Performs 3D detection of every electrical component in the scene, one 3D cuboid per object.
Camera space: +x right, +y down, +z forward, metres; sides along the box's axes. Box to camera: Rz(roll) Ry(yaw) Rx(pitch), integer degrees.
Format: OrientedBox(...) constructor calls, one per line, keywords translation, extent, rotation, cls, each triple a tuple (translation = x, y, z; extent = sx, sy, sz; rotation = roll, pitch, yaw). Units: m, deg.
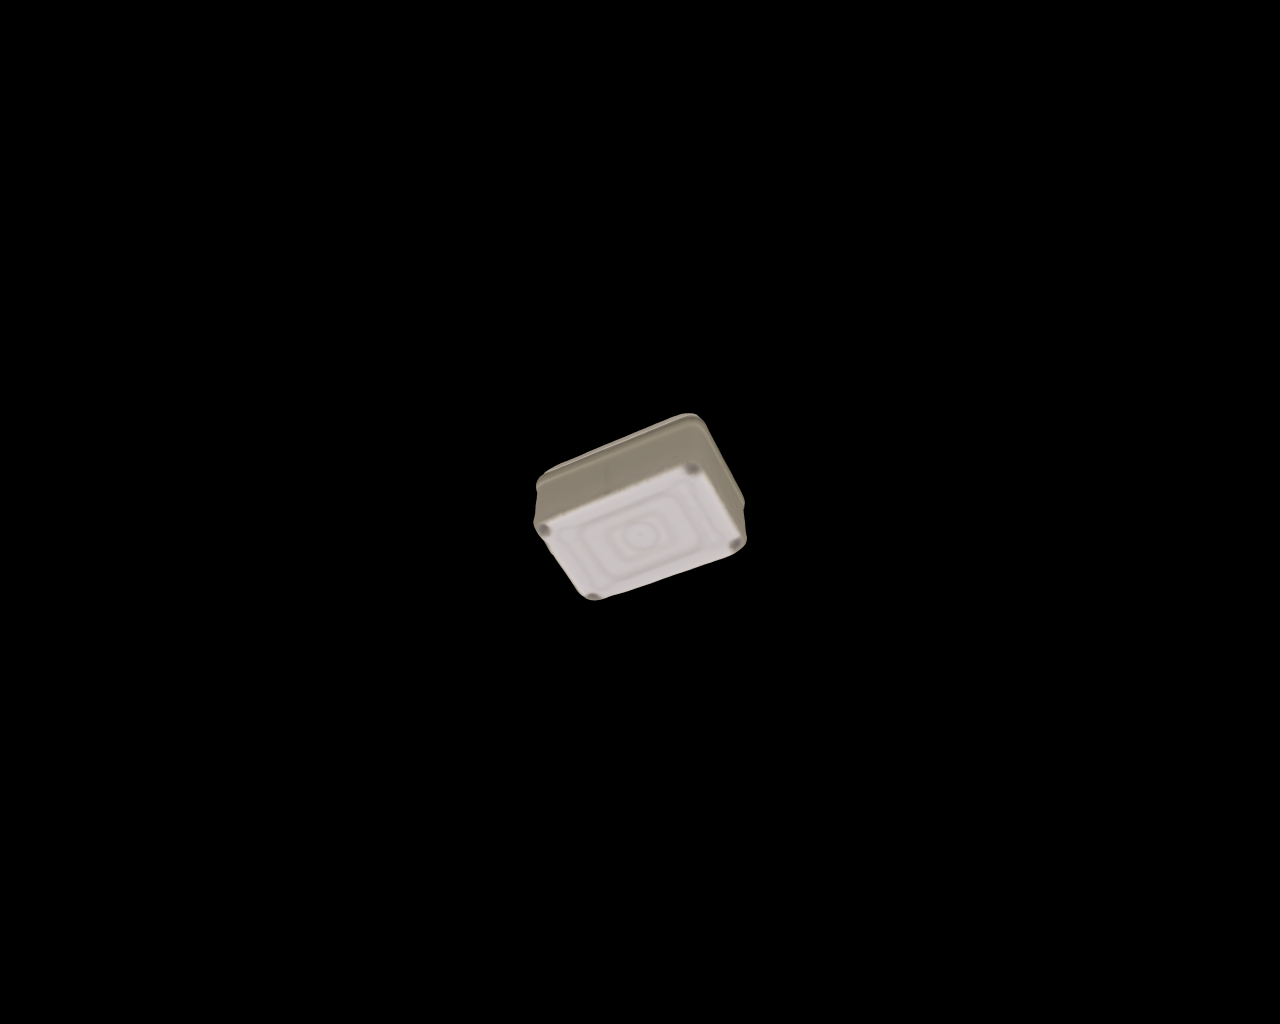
OrientedBox(translation=(0.001, -0.003, 0.650), extent=(0.113, 0.078, 0.057), rotation=(-21, 34, 15), cls="electrical component")
